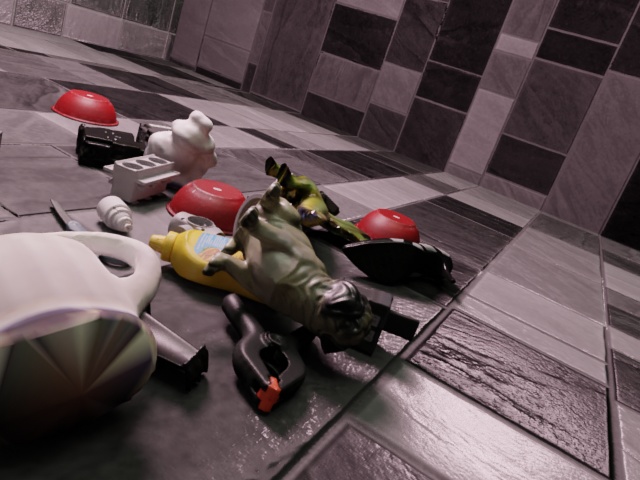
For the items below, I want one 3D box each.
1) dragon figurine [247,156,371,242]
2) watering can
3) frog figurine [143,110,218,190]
[{"bbox_3d":[0.003,-0.049,0.974,0.241,0.121,0.415,21,9,-29],"label":"dragon figurine"},{"bbox_3d":[-0.278,0.069,0.394,0.350,0.102,0.227,-15,36,-39],"label":"watering can"},{"bbox_3d":[-0.268,-0.181,1.010,0.137,0.157,0.124,19,15,-2],"label":"frog figurine"}]
